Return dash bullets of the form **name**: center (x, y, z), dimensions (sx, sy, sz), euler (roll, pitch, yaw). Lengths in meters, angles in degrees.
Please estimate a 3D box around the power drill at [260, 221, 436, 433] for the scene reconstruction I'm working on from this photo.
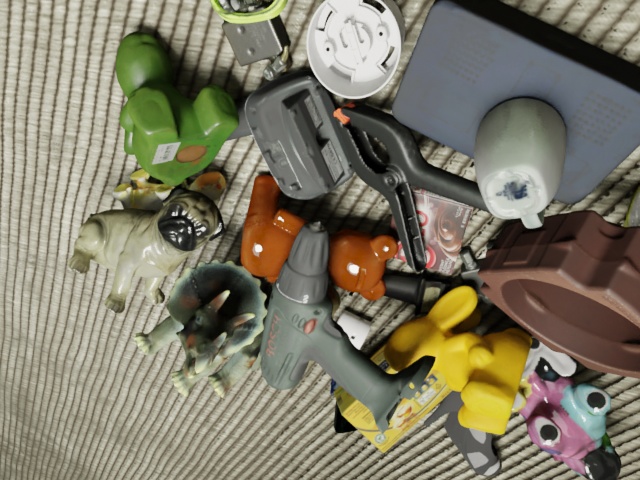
- **power drill**: center (0.026, 0.115, 0.630), dimensions (0.207, 0.086, 0.231), euler (30, 121, 9)

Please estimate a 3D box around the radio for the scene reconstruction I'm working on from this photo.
- **radio**: center (0.194, -0.140, 0.532), dimensions (0.230, 0.073, 0.131), euler (27, 132, 3)

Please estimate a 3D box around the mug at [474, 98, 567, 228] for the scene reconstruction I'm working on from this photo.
- **mug**: center (0.178, -0.057, 0.482), dimensions (0.081, 0.107, 0.109), euler (-5, 121, 29)

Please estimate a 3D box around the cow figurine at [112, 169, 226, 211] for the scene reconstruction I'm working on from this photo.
- **cow figurine**: center (-0.201, -0.050, 0.765), dimensions (0.168, 0.068, 0.098), euler (2, 131, 24)

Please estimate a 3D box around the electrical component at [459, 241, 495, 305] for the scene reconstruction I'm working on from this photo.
- **electrical component**: center (0.220, 0.045, 0.697), dimensions (0.063, 0.021, 0.094), euler (-16, 119, 31)

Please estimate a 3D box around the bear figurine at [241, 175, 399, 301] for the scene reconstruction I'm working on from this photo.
- **bear figurine**: center (-0.002, 0.001, 0.709), dimensions (0.196, 0.132, 0.120), euler (5, 131, -1)

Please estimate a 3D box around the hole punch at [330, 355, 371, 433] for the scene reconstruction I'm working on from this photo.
- **hole punch**: center (0.073, 0.246, 0.884), dimensions (0.116, 0.092, 0.142), euler (-4, 126, -10)

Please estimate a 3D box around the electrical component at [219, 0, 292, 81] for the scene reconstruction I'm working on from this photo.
- **electrical component**: center (-0.070, -0.227, 0.589), dimensions (0.078, 0.045, 0.102), euler (-4, 124, 24)

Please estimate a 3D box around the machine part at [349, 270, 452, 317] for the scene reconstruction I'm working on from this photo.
- **machine part**: center (0.111, 0.070, 0.752), dimensions (0.139, 0.039, 0.084), euler (9, 137, 14)

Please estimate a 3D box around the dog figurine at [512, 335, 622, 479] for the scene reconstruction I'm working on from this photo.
- **dog figurine**: center (0.331, 0.240, 0.750), dimensions (0.108, 0.192, 0.219), euler (-40, 137, 2)

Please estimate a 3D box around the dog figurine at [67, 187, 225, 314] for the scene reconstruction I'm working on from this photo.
- **dog figurine**: center (-0.228, -0.021, 0.709), dimensions (0.172, 0.121, 0.190), euler (44, 111, 7)

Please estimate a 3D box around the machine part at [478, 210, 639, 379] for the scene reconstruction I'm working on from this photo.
- **machine part**: center (0.293, 0.060, 0.580), dimensions (0.201, 0.087, 0.201), euler (40, 165, -10)

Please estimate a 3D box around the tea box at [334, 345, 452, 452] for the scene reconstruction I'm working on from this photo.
- **tea box**: center (0.116, 0.210, 0.783), dimensions (0.169, 0.068, 0.098), euler (-41, 105, 3)

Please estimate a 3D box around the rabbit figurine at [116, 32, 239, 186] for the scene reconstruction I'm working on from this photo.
- **rabbit figurine**: center (-0.187, -0.163, 0.649), dimensions (0.170, 0.121, 0.159), euler (63, 152, 16)

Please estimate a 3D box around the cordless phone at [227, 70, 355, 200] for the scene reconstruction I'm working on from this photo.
- **cordless phone**: center (-0.060, -0.117, 0.662), dimensions (0.184, 0.089, 0.146), euler (-2, 126, 37)

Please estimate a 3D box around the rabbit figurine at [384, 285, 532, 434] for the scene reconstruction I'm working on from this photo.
- **rabbit figurine**: center (0.169, 0.140, 0.678), dimensions (0.173, 0.162, 0.121), euler (11, 158, 25)

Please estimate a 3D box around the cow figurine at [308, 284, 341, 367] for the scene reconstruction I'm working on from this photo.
- **cow figurine**: center (-0.024, 0.131, 0.795), dimensions (0.085, 0.127, 0.194), euler (25, 133, -1)

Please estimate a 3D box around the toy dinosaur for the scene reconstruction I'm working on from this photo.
- **toy dinosaur**: center (-0.128, 0.133, 0.811), dimensions (0.192, 0.404, 0.131), euler (-39, 74, 5)

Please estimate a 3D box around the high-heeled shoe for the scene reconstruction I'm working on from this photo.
- **high-heeled shoe**: center (0.265, 0.282, 0.852), dimensions (0.145, 0.086, 0.248), euler (-43, 124, 9)
